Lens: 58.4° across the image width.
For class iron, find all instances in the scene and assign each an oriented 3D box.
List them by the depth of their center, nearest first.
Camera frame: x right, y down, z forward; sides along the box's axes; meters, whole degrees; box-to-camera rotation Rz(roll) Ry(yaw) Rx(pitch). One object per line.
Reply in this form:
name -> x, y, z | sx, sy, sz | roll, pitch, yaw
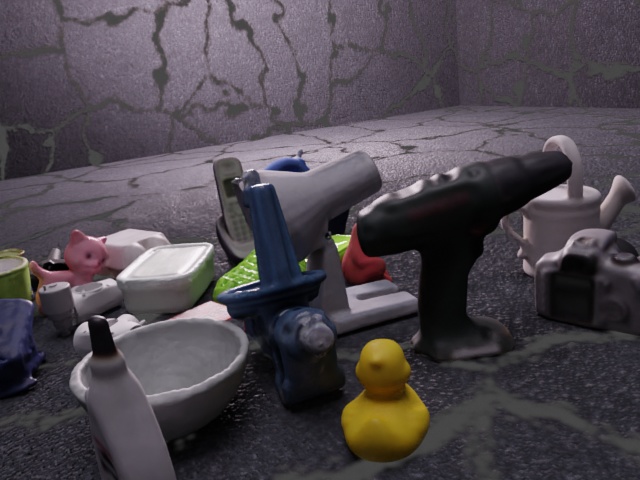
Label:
iron -> -0.089, -0.107, 1.230 | 0.118, 0.141, 0.259 | 3, 19, 29

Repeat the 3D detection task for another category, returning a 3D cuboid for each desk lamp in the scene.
desk lamp -> 0.007, 0.003, 0.714 | 0.203, 0.214, 0.117 | -12, 18, -19

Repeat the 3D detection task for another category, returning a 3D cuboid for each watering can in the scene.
watering can -> 0.341, -0.049, 0.794 | 0.173, 0.194, 0.100 | -13, 18, -20

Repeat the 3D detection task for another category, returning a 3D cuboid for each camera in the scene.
camera -> 0.345, 0.035, 0.676 | 0.142, 0.101, 0.137 | 9, 23, 42

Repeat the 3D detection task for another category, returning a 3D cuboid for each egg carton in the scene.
egg carton -> -0.334, 0.027, 1.007 | 0.149, 0.069, 0.107 | 6, 21, 35

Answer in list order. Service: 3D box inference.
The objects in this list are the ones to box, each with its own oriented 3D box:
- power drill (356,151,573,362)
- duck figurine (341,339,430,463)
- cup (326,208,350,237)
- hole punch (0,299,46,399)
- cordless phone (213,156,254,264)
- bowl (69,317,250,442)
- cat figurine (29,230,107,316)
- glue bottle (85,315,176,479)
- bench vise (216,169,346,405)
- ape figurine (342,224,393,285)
power drill -> 0.157, 0.018, 0.617 | 0.229, 0.208, 0.075 | -7, 17, -3
duck figurine -> 0.054, 0.131, 0.497 | 0.077, 0.086, 0.105 | -1, 18, 16
cup -> 0.006, -0.051, 1.094 | 0.117, 0.095, 0.092 | -4, 17, 7
hole punch -> -0.385, 0.126, 0.664 | 0.109, 0.091, 0.101 | -9, 17, -8
cordless phone -> -0.116, -0.061, 1.015 | 0.148, 0.185, 0.093 | -18, 20, -33
bowl -> -0.146, 0.142, 0.553 | 0.167, 0.075, 0.167 | -6, 17, 2
cat figurine -> -0.385, 0.042, 0.895 | 0.128, 0.118, 0.067 | -18, 20, -33
glue bottle -> -0.142, 0.133, 0.411 | 0.077, 0.173, 0.037 | 11, 24, 44
bench vise -> -0.031, 0.040, 0.595 | 0.122, 0.220, 0.206 | -20, 21, -37
ape figurine -> 0.068, 0.018, 0.851 | 0.076, 0.092, 0.078 | -2, 17, 13
